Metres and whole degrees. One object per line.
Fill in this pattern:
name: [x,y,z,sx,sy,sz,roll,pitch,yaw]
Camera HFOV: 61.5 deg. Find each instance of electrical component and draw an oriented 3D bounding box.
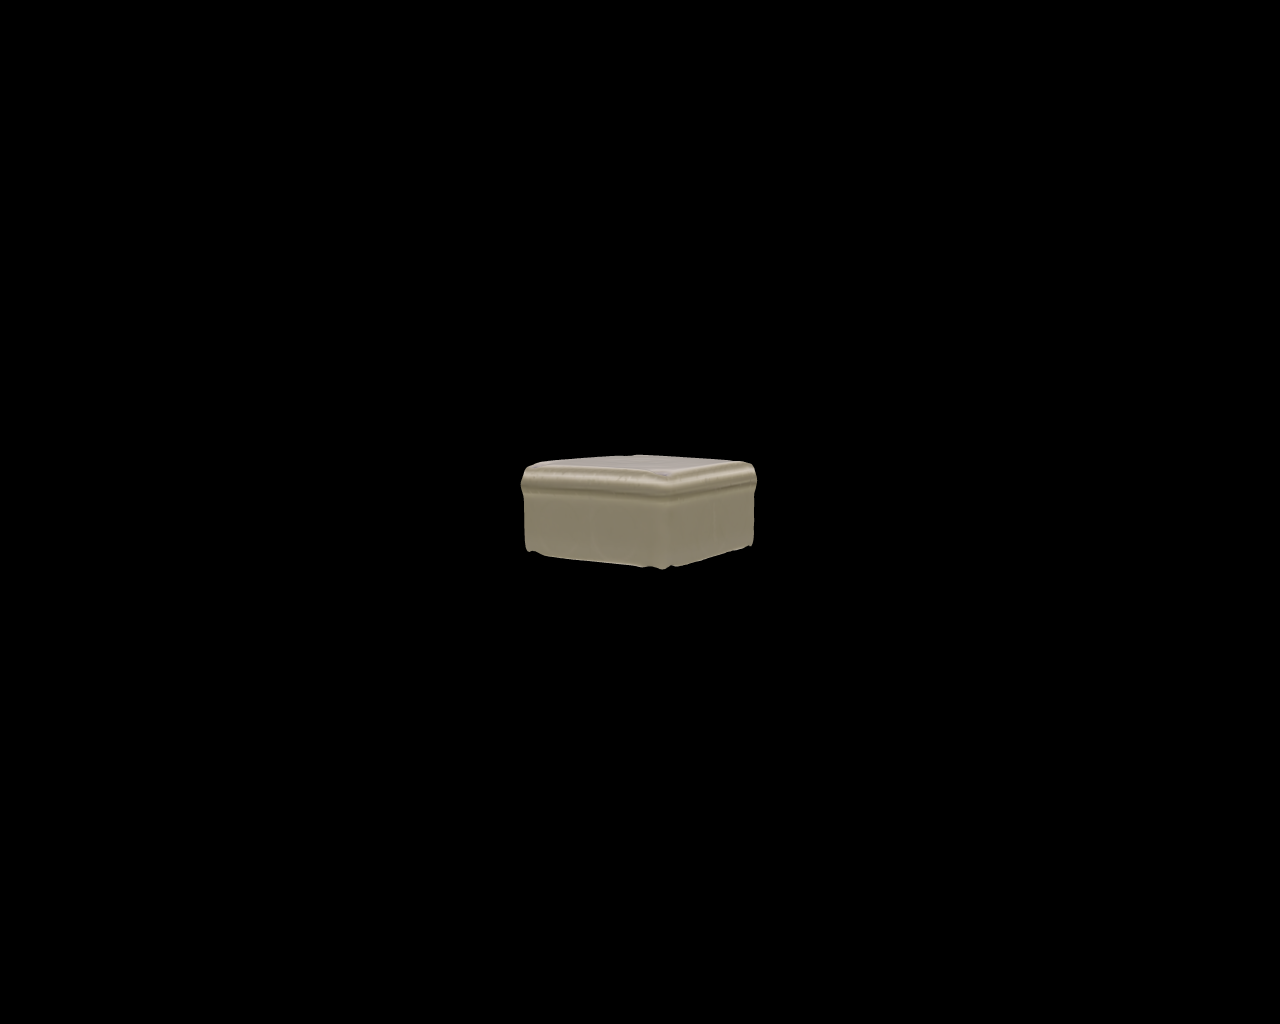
electrical component: [0.001,-0.003,0.650,0.109,0.056,0.109,5,9,35]
